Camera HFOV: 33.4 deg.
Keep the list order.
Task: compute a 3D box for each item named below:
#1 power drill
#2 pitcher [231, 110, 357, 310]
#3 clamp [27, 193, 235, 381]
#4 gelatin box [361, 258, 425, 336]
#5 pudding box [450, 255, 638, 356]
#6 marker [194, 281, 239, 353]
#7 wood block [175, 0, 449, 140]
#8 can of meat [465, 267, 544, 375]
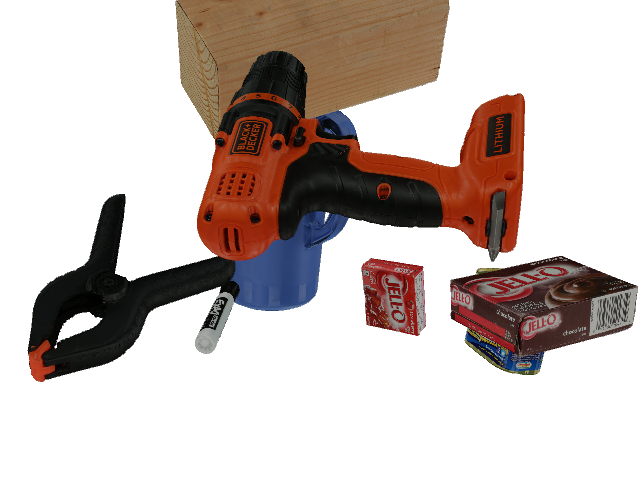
[{"bbox_3d":[0.029,-0.055,0.651,0.188,0.057,0.184,2,43,9],"label":"power drill"},{"bbox_3d":[-0.043,-0.048,1.166,0.145,0.243,0.149,0,21,-8],"label":"pitcher"},{"bbox_3d":[-0.160,0.032,0.792,0.120,0.039,0.171,32,49,26],"label":"clamp"},{"bbox_3d":[0.092,0.070,1.334,0.073,0.089,0.030,10,31,28],"label":"gelatin box"},{"bbox_3d":[0.169,0.048,0.817,0.113,0.039,0.090,-9,19,-26],"label":"pudding box"},{"bbox_3d":[-0.094,0.068,0.992,0.020,0.020,0.121,0,23,8],"label":"marker"},{"bbox_3d":[-0.007,-0.165,0.893,0.205,0.090,0.091,-19,-37,-18],"label":"wood block"},{"bbox_3d":[0.201,0.086,1.137,0.057,0.084,0.102,2,18,-25],"label":"can of meat"}]
